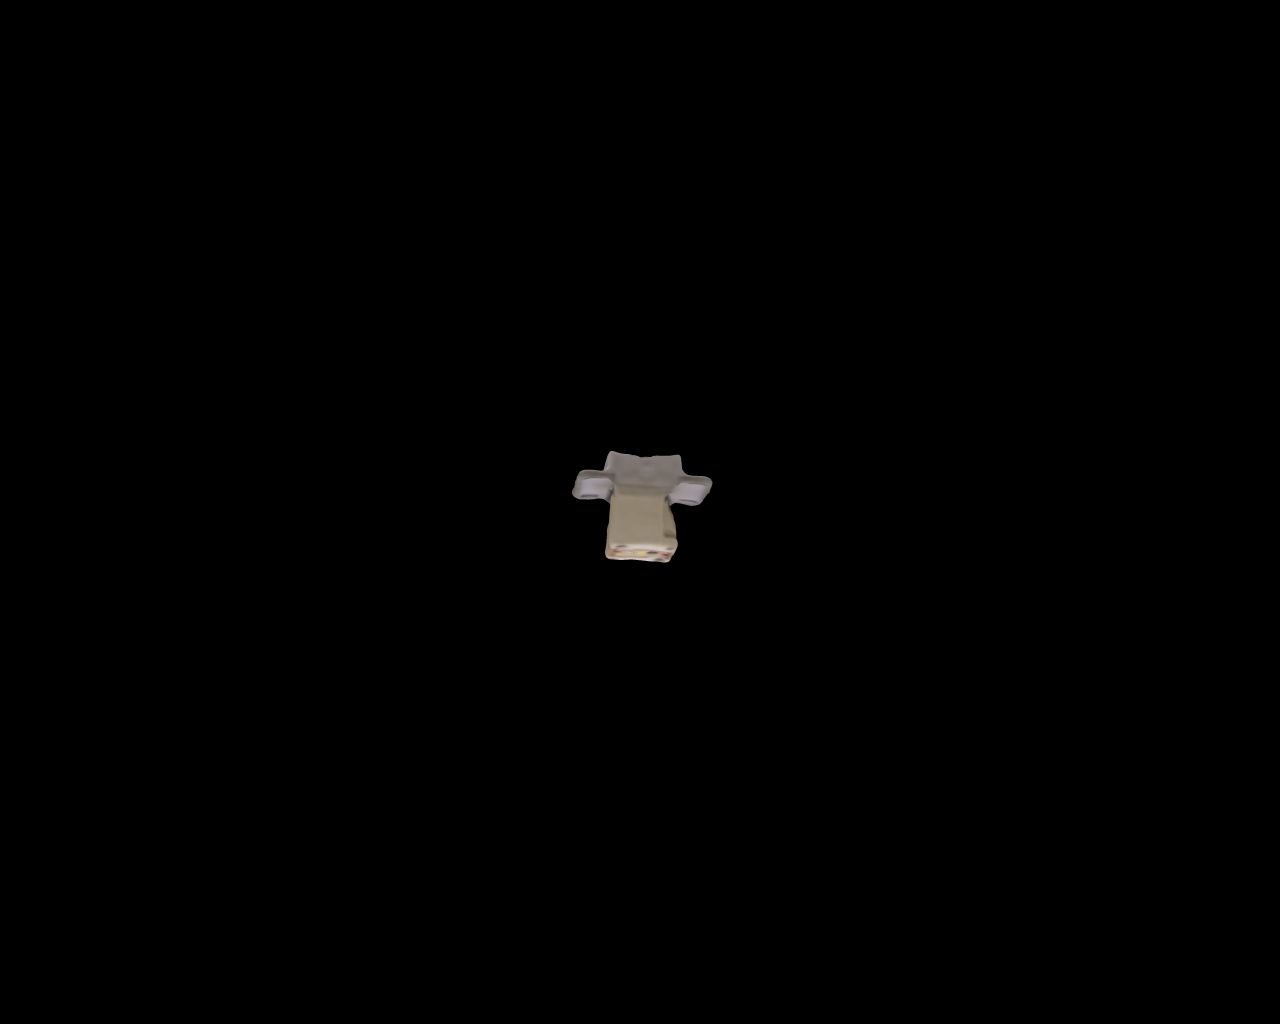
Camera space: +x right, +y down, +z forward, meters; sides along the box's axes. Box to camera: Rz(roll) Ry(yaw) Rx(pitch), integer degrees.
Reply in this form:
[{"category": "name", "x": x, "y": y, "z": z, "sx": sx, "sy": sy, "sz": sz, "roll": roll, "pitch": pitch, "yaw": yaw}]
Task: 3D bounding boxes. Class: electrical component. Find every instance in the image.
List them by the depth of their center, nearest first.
[{"category": "electrical component", "x": 0.001, "y": -0.003, "z": 0.650, "sx": 0.081, "sy": 0.064, "sz": 0.042, "roll": 2, "pitch": -19, "yaw": -7}]
